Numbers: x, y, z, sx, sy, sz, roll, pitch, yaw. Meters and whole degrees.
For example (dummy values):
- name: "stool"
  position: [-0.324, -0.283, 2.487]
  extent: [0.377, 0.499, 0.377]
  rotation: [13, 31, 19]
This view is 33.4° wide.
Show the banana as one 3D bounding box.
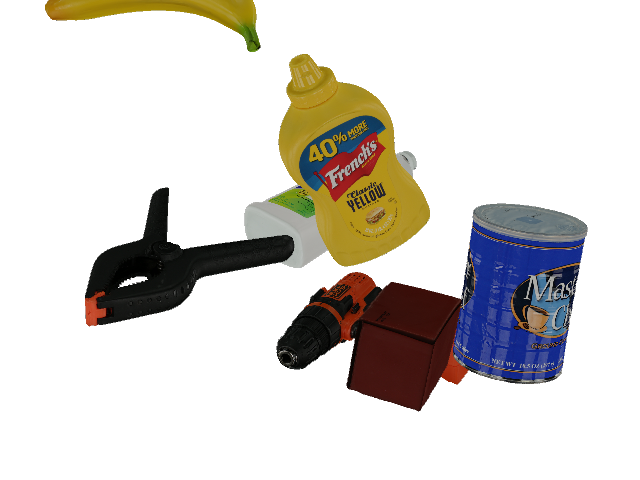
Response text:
- name: "banana"
  position: [-0.135, -0.204, 0.904]
  extent: [0.198, 0.069, 0.037]
  rotation: [10, -42, 16]

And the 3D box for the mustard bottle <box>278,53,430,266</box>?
- name: "mustard bottle"
  position: [0.019, -0.073, 0.892]
  extent: [0.096, 0.191, 0.058]
  rotation: [-28, 35, -1]

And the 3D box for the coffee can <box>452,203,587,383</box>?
- name: "coffee can"
  position: [0.181, 0.046, 0.979]
  extent: [0.103, 0.140, 0.103]
  rotation: [6, 16, -2]

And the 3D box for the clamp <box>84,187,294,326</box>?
- name: "clamp"
  position: [-0.149, 0.015, 0.988]
  extent: [0.165, 0.036, 0.209]
  rotation: [25, 37, 31]

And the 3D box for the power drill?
- name: "power drill"
  position: [0.067, 0.095, 1.112]
  extent: [0.188, 0.057, 0.184]
  rotation: [11, 28, 25]

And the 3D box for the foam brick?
- name: "foam brick"
  position: [0.056, 0.068, 0.708]
  extent: [0.053, 0.051, 0.078]
  rotation: [15, 21, 17]

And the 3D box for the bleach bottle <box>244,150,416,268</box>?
- name: "bleach bottle"
  position: [0.027, -0.055, 1.348]
  extent: [0.103, 0.068, 0.250]
  rotation: [26, 43, 34]
